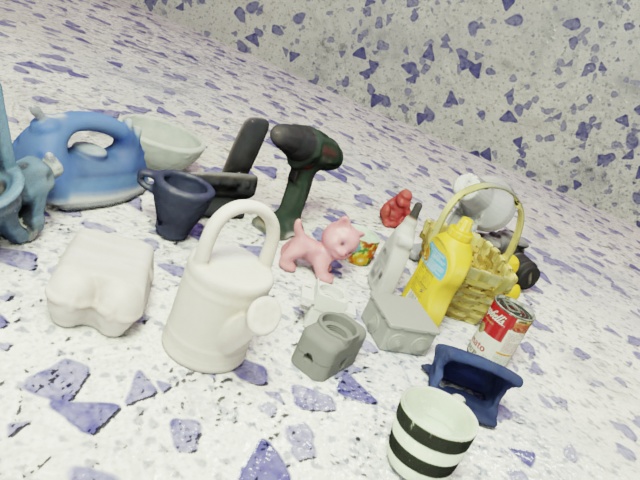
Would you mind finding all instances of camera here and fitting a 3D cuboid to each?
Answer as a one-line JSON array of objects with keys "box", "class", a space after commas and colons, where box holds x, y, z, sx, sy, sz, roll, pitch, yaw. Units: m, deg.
[{"box": [0.420, 0.041, 1.285, 0.144, 0.101, 0.136, 10, 25, -30], "class": "camera"}]

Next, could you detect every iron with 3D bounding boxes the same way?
[{"box": [-0.350, -0.137, 0.884, 0.118, 0.141, 0.259, 32, 24, 22], "class": "iron"}]

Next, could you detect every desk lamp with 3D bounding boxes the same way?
[{"box": [0.304, -0.040, 1.206, 0.117, 0.213, 0.204, 38, 26, 33], "class": "desk lamp"}]

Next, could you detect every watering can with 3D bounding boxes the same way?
[{"box": [-0.097, 0.048, 0.637, 0.172, 0.194, 0.101, 34, 24, 26], "class": "watering can"}]

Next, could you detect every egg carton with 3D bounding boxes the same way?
[{"box": [-0.248, 0.045, 0.662, 0.107, 0.069, 0.150, 16, 23, -18], "class": "egg carton"}]

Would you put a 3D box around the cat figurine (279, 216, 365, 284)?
[{"box": [0.009, 0.003, 0.945, 0.128, 0.118, 0.067, 17, 22, -14], "class": "cat figurine"}]

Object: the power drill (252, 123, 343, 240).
[{"box": [-0.044, -0.109, 1.029, 0.075, 0.208, 0.230, 31, 23, 20], "class": "power drill"}]

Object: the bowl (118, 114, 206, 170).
[{"box": [-0.311, -0.175, 1.099, 0.167, 0.075, 0.167, 20, 22, -8], "class": "bowl"}]

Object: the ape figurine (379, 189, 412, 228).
[{"box": [0.184, -0.076, 1.334, 0.078, 0.092, 0.076, 22, 22, -2], "class": "ape figurine"}]

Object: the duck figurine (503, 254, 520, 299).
[{"box": [0.388, 0.072, 1.202, 0.078, 0.086, 0.104, 10, 25, -30], "class": "duck figurine"}]

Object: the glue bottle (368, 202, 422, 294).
[{"box": [0.132, 0.014, 0.968, 0.037, 0.173, 0.078, 17, 22, -14], "class": "glue bottle"}]

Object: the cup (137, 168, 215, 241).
[{"box": [-0.228, -0.052, 0.870, 0.118, 0.095, 0.091, 20, 22, -7], "class": "cup"}]

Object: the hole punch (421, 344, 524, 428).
[{"box": [0.203, 0.178, 0.771, 0.108, 0.091, 0.101, 22, 22, -2], "class": "hole punch"}]

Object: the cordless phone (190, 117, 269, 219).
[{"box": [-0.168, -0.137, 1.002, 0.094, 0.185, 0.148, 37, 26, 31], "class": "cordless phone"}]

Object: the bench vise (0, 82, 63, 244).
[{"box": [-0.381, -0.093, 0.648, 0.121, 0.220, 0.207, 20, 22, -7], "class": "bench vise"}]
